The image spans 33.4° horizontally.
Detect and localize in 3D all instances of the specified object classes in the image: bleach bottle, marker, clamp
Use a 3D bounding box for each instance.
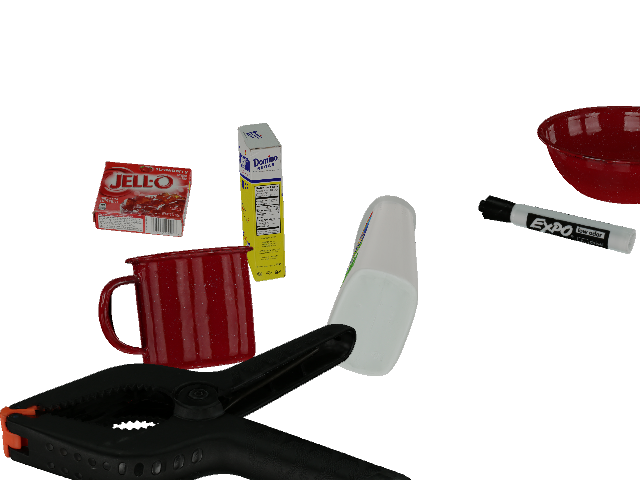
[{"bbox_3d":[0.055,0.025,1.011,0.068,0.103,0.250,19,21,-1],"label":"bleach bottle"},{"bbox_3d":[0.177,-0.013,0.810,0.121,0.020,0.020,16,8,29],"label":"marker"},{"bbox_3d":[-0.061,0.092,0.575,0.210,0.036,0.164,1,24,-4],"label":"clamp"}]

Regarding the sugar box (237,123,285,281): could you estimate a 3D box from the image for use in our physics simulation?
[{"bbox_3d":[-0.074,-0.048,1.324,0.048,0.176,0.093,-9,25,-11],"label":"sugar box"}]

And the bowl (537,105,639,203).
[{"bbox_3d":[0.281,-0.076,0.982,0.162,0.055,0.162,-3,24,1],"label":"bowl"}]

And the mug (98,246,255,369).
[{"bbox_3d":[-0.101,0.050,0.763,0.117,0.081,0.093,-5,-3,-30],"label":"mug"}]

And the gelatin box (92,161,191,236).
[{"bbox_3d":[-0.178,-0.043,1.071,0.089,0.073,0.030,6,-43,-2],"label":"gelatin box"}]
